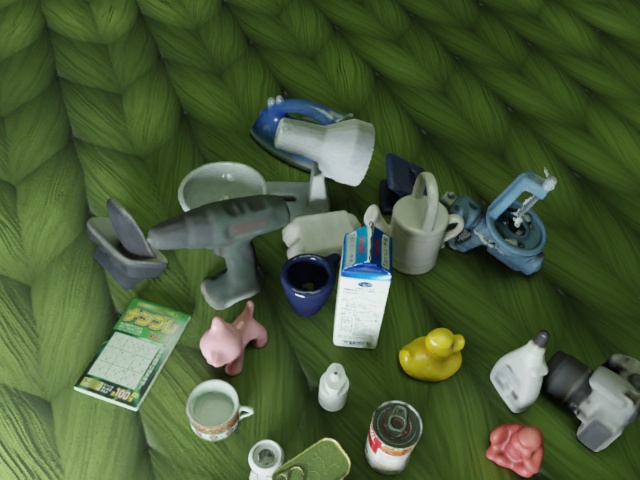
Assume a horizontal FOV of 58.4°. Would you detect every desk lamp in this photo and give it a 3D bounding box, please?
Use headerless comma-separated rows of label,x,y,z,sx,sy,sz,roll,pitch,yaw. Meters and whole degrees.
desk lamp,-0.008,-0.134,1.075,0.203,0.214,0.118,1,49,-3

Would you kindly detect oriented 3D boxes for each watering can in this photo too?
watering can,0.168,-0.033,1.011,0.173,0.194,0.100,-18,52,-19

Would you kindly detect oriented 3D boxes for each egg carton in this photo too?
egg carton,0.010,0.004,1.051,0.150,0.069,0.107,-9,50,-12

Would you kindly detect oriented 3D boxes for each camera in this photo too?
camera,0.416,0.218,0.871,0.136,0.101,0.143,38,56,26

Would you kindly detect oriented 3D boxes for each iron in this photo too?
iron,-0.039,-0.243,1.216,0.257,0.141,0.119,21,51,14

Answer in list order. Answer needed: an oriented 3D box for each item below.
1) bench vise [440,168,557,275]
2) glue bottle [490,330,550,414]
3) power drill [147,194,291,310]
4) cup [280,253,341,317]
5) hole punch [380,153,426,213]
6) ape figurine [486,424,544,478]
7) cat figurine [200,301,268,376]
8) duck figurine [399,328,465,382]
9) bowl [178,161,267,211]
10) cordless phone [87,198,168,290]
bench vise,0.316,-0.044,1.014,0.207,0.220,0.121,13,49,7
glue bottle,0.303,0.185,0.843,0.037,0.173,0.078,-15,51,-17
power drill,-0.155,0.017,0.933,0.230,0.208,0.075,-25,55,-24
cup,-0.012,0.077,0.967,0.118,0.095,0.091,-35,59,-30
hole punch,0.174,-0.115,1.153,0.101,0.091,0.108,3,48,-1
ape figurine,0.284,0.288,0.805,0.076,0.092,0.077,-14,51,-15
cat figurine,-0.137,0.148,0.880,0.067,0.118,0.128,26,52,18
duck figurine,0.179,0.172,0.903,0.104,0.086,0.077,-4,49,-8
bowl,-0.183,-0.072,1.099,0.167,0.075,0.167,2,49,-2
cordless phone,-0.338,-0.020,0.969,0.147,0.185,0.094,34,55,24
